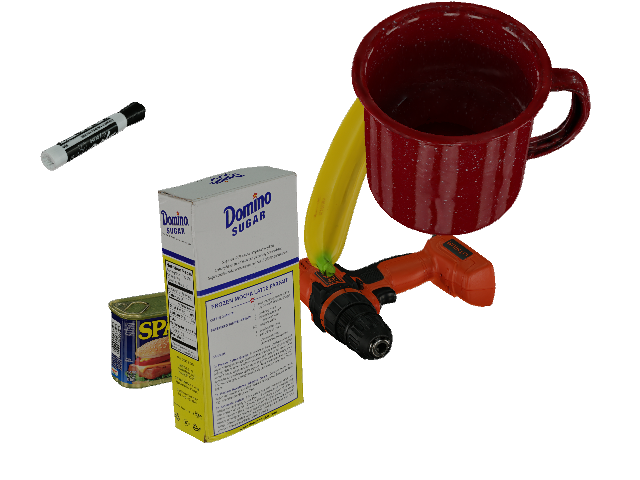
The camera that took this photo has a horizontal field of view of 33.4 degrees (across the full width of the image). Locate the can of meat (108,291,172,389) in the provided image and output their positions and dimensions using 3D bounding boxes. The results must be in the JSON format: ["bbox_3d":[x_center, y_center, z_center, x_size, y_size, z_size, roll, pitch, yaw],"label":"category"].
[{"bbox_3d":[-0.174,0.105,1.142,0.101,0.084,0.058,-8,19,-35],"label":"can of meat"}]

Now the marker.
[{"bbox_3d":[-0.204,-0.097,0.972,0.020,0.020,0.120,0,28,40],"label":"marker"}]

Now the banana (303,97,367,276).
[{"bbox_3d":[0.024,-0.053,0.895,0.037,0.197,0.070,28,-22,-28],"label":"banana"}]

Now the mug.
[{"bbox_3d":[0.075,-0.058,0.529,0.117,0.093,0.081,-9,-36,-3],"label":"mug"}]

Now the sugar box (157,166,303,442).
[{"bbox_3d":[-0.060,0.043,0.738,0.093,0.176,0.048,-18,23,-41],"label":"sugar box"}]

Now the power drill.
[{"bbox_3d":[0.080,0.053,1.088,0.187,0.057,0.185,-11,27,-21],"label":"power drill"}]
